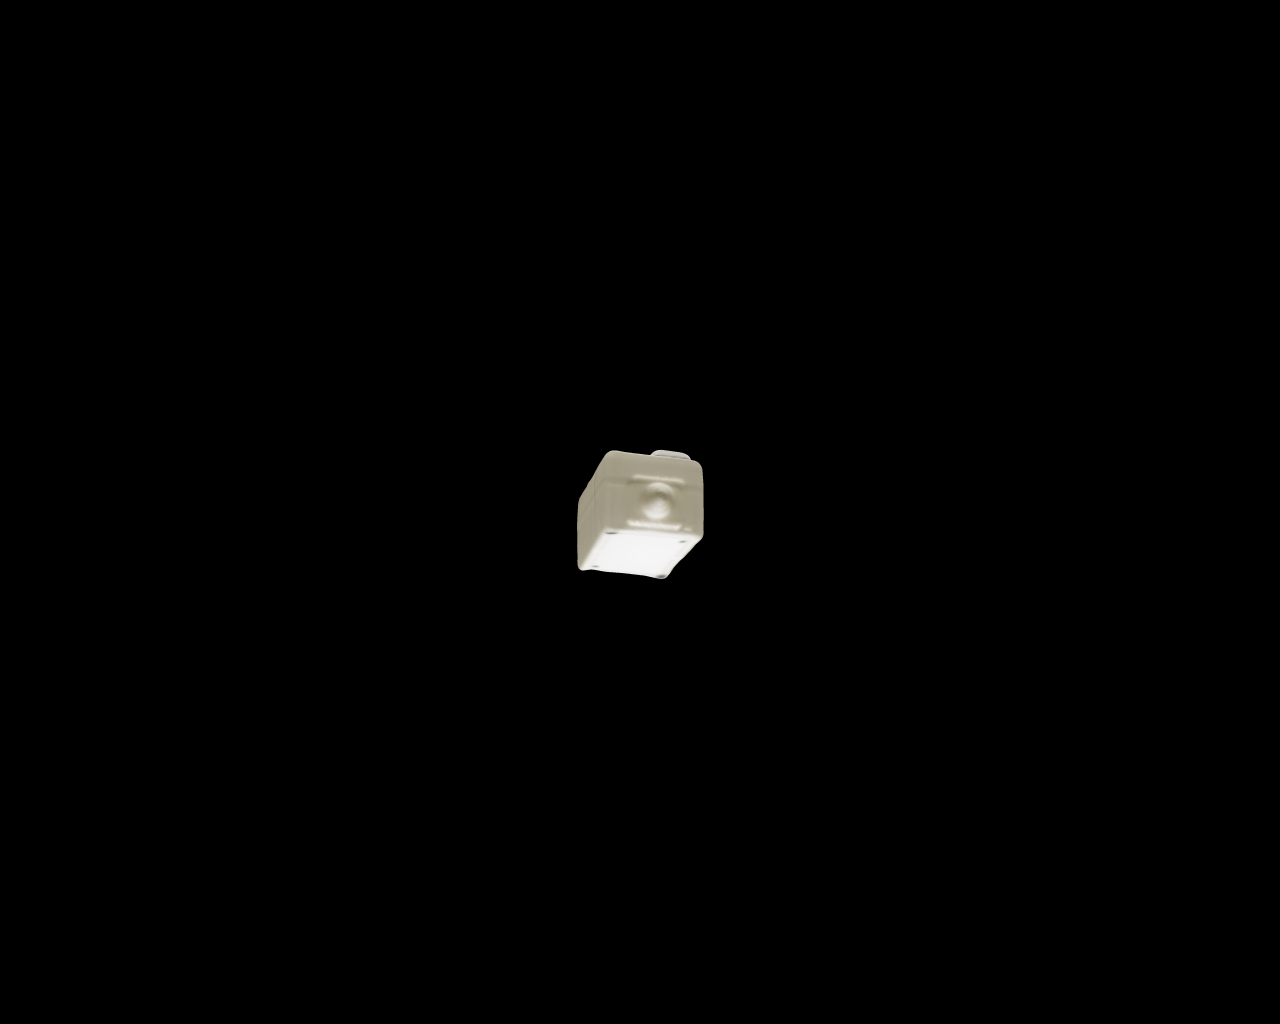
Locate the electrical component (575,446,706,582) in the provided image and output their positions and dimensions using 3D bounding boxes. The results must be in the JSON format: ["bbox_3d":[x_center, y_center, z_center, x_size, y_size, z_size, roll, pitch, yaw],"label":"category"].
[{"bbox_3d":[0.001,-0.003,0.650,0.062,0.061,0.096,6,-23,-14],"label":"electrical component"}]
